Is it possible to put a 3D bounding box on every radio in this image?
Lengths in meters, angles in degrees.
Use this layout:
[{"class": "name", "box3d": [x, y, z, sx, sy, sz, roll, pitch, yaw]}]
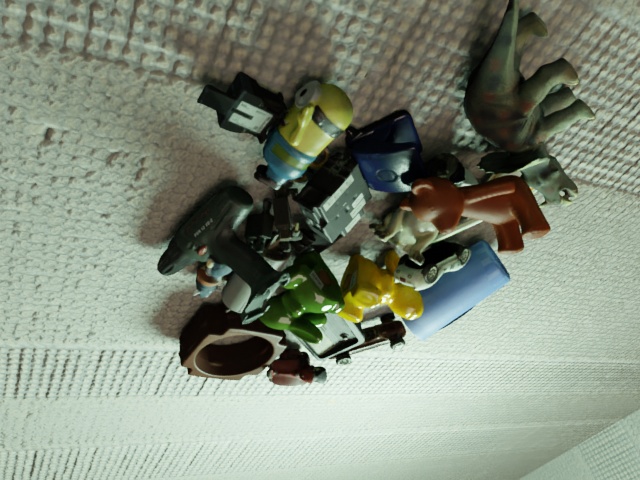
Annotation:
[{"class": "radio", "box3d": [0.009, 0.181, 1.214, 0.131, 0.073, 0.229, -23, 141, 8]}]

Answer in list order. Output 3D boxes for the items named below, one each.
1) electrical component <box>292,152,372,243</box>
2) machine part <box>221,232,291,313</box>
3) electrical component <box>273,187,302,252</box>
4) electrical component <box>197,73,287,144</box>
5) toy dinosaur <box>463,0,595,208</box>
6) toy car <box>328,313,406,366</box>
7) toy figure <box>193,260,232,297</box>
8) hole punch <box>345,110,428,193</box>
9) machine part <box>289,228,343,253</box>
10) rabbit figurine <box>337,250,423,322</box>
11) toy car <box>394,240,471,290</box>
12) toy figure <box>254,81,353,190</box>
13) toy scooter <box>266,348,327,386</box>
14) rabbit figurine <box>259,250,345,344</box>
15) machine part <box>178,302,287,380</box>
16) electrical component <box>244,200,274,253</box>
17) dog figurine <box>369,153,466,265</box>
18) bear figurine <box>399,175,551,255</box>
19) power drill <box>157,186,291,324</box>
[{"class": "electrical component", "box3d": [0.025, -0.064, 0.901, 0.115, 0.058, 0.134, -46, 148, -11]}, {"class": "machine part", "box3d": [-0.124, 0.063, 1.027, 0.079, 0.079, 0.243, 10, 134, -29]}, {"class": "electrical component", "box3d": [-0.055, -0.039, 0.917, 0.045, 0.102, 0.078, -7, 157, 2]}, {"class": "electrical component", "box3d": [-0.115, -0.190, 0.755, 0.119, 0.048, 0.075, 15, 131, -32]}, {"class": "toy dinosaur", "box3d": [0.297, -0.205, 0.835, 0.192, 0.131, 0.404, -35, 131, 21]}, {"class": "toy car", "box3d": [0.111, 0.240, 1.309, 0.202, 0.089, 0.053, -16, 141, 1]}, {"class": "toy figure", "box3d": [-0.194, 0.054, 1.008, 0.064, 0.058, 0.154, 19, 134, -28]}, {"class": "hole punch", "box3d": [0.115, -0.130, 0.877, 0.116, 0.092, 0.142, -22, 144, 13]}, {"class": "machine part", "box3d": [-0.002, -0.003, 0.995, 0.084, 0.039, 0.139, -34, 166, 30]}, {"class": "rabbit figurine", "box3d": [0.130, 0.105, 1.104, 0.173, 0.162, 0.121, 21, 130, -8]}, {"class": "toy car", "box3d": [0.229, 0.046, 1.082, 0.202, 0.074, 0.056, -21, 120, -41]}, {"class": "toy figure", "box3d": [-0.026, -0.153, 0.798, 0.089, 0.082, 0.180, 16, 123, -35]}, {"class": "toy scooter", "box3d": [-0.075, 0.305, 1.277, 0.135, 0.075, 0.184, 2, 180, -22]}, {"class": "rabbit figurine", "box3d": [-0.043, 0.123, 1.065, 0.170, 0.121, 0.159, -35, 105, 26]}, {"class": "machine part", "box3d": [-0.193, 0.221, 1.183, 0.201, 0.087, 0.201, 18, 130, -33]}, {"class": "electrical component", "box3d": [-0.108, -0.023, 0.941, 0.021, 0.094, 0.063, 16, 168, -39]}, {"class": "dog figurine", "box3d": [0.193, -0.065, 0.989, 0.121, 0.172, 0.190, 32, 96, -7]}, {"class": "bear figurine", "box3d": [0.234, -0.042, 0.842, 0.196, 0.132, 0.120, -7, 161, -13]}, {"class": "power drill", "box3d": [-0.160, 0.040, 0.907, 0.232, 0.207, 0.086, -49, 160, 23]}]
